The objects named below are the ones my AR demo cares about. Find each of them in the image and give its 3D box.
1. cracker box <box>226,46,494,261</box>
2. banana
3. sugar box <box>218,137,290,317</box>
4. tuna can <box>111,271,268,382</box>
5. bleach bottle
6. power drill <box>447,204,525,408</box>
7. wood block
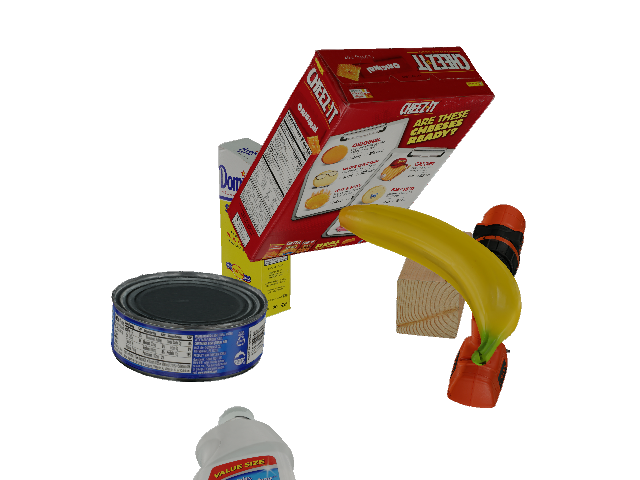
[{"bbox_3d":[0.029,-0.077,0.958,0.163,0.072,0.214,-9,-32,-35],"label":"cracker box"},{"bbox_3d":[0.088,0.016,0.782,0.069,0.037,0.198,-12,35,-26],"label":"banana"},{"bbox_3d":[-0.072,-0.014,1.160,0.048,0.176,0.093,-17,29,-30],"label":"sugar box"},{"bbox_3d":[-0.073,0.047,0.592,0.086,0.034,0.086,5,17,-2],"label":"tuna can"},{"bbox_3d":[-0.063,0.209,0.775,0.102,0.068,0.251,-5,29,-5],"label":"bleach bottle"},{"bbox_3d":[0.171,0.075,1.095,0.057,0.188,0.184,12,27,14],"label":"power drill"},{"bbox_3d":[0.176,0.061,1.622,0.091,0.090,0.206,4,22,12],"label":"wood block"}]
